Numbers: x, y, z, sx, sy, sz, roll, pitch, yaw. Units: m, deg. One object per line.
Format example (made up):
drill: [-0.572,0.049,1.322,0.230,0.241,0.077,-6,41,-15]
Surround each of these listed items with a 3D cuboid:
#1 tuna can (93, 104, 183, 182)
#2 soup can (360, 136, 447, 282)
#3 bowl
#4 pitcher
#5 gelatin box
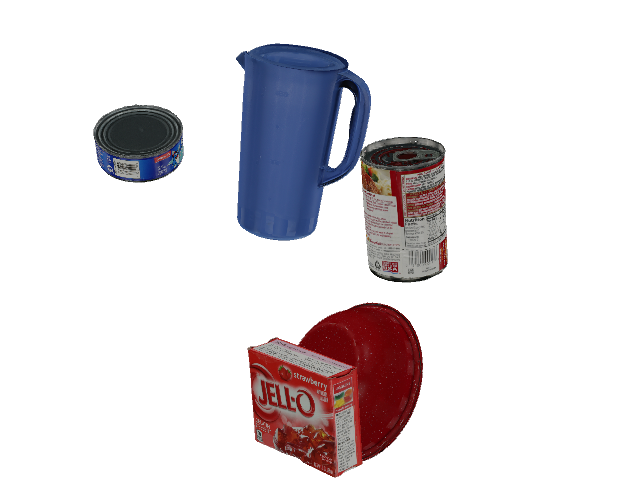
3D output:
tuna can: [-0.176,-0.095,1.041,0.086,0.034,0.086,1,42,-1]
soup can: [0.069,-0.025,0.869,0.068,0.102,0.068,-4,25,2]
bowl: [0.019,0.130,1.030,0.162,0.162,0.055,0,-19,46]
pitcher: [-0.035,-0.125,1.387,0.144,0.243,0.149,-2,25,-23]
gelatin box: [-0.012,0.114,0.742,0.030,0.073,0.089,-17,21,-40]
